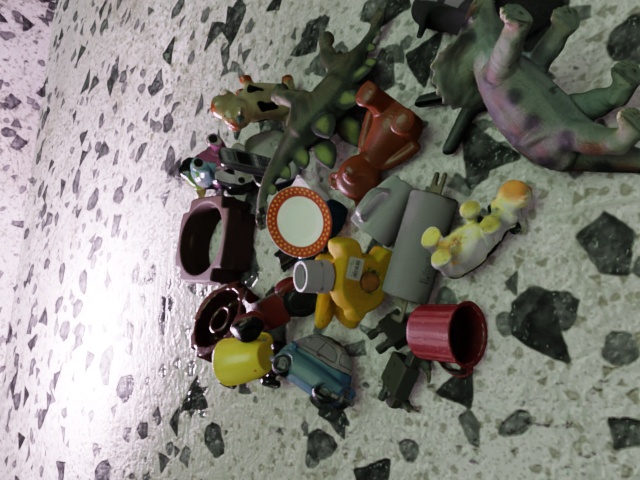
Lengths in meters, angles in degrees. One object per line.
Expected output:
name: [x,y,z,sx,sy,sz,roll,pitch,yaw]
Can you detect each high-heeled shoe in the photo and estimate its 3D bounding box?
high-heeled shoe: [0.261,-0.376,0.862,0.249,0.086,0.145,3,50,29]

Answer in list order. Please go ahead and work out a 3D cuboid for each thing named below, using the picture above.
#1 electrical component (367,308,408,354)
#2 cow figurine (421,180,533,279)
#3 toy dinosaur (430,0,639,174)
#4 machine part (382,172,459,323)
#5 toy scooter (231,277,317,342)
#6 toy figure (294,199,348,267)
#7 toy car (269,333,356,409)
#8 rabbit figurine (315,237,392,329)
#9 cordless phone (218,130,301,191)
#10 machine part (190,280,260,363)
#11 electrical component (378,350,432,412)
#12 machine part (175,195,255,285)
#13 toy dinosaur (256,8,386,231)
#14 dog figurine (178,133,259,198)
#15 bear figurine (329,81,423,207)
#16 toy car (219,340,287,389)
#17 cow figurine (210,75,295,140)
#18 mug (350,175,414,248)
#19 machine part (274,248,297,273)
electrical component: [0.122,0.140,0.857,0.094,0.021,0.063,-36,36,3]
cow figurine: [0.234,-0.009,0.763,0.167,0.098,0.068,-36,47,11]
toy dinosaur: [0.294,-0.172,0.706,0.405,0.131,0.192,56,155,13]
machine part: [0.155,0.011,0.835,0.079,0.079,0.243,18,91,47]
toy scooter: [-0.091,0.120,1.029,0.184,0.075,0.135,-28,20,-10]
toy figure: [0.000,-0.002,1.010,0.154,0.064,0.058,-60,10,22]
toy car: [-0.001,0.215,0.926,0.162,0.109,0.103,21,77,38]
rabbit figurine: [0.042,0.074,0.931,0.173,0.122,0.162,11,97,60]
cordless phone: [-0.139,-0.176,1.111,0.088,0.184,0.147,-43,52,35]
machine part: [-0.200,0.175,1.138,0.179,0.056,0.179,-30,40,29]
electrical component: [0.132,0.217,0.830,0.078,0.045,0.102,-149,80,-75]
machine part: [-0.242,0.004,1.239,0.201,0.087,0.201,-3,75,45]
toy dinosaur: [-0.006,-0.236,1.025,0.471,0.105,0.199,-54,48,7]
dog figurine: [-0.240,-0.151,1.271,0.219,0.191,0.108,139,153,-68]
bear figurine: [0.083,-0.150,0.919,0.120,0.132,0.196,47,107,23]
toy car: [-0.129,0.252,1.078,0.202,0.053,0.089,-14,49,41]
cow figurine: [-0.136,-0.281,1.137,0.085,0.195,0.127,122,134,-54]
mug: [0.106,-0.057,0.890,0.107,0.109,0.081,-53,47,4]
machine part: [-0.068,-0.008,1.100,0.084,0.039,0.139,-37,56,40]
